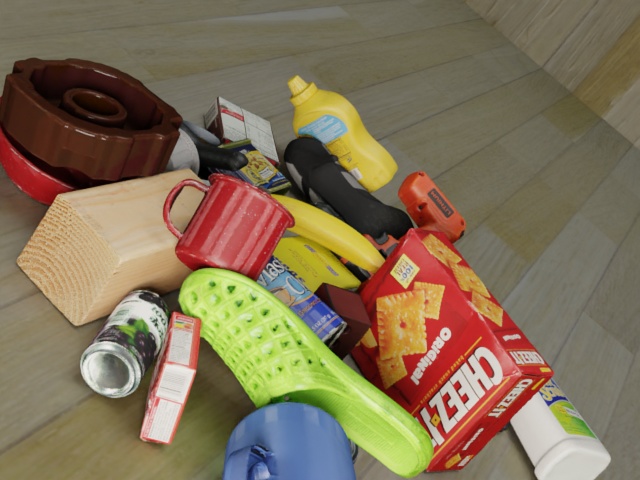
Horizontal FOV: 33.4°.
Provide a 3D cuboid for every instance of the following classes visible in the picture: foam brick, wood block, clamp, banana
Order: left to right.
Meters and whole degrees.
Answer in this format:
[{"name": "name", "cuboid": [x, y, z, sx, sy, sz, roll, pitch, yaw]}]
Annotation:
[{"name": "wood block", "cuboid": [-0.180, 0.002, 1.044, 0.090, 0.091, 0.205, 44, 26, 13]}, {"name": "clamp", "cuboid": [-0.147, -0.086, 1.259, 0.172, 0.120, 0.039, 33, 50, 29]}, {"name": "banana", "cuboid": [-0.012, -0.012, 1.251, 0.197, 0.037, 0.069, 21, 37, -17]}, {"name": "foam brick", "cuboid": [0.008, 0.094, 1.153, 0.052, 0.078, 0.051, 19, 32, -32]}]

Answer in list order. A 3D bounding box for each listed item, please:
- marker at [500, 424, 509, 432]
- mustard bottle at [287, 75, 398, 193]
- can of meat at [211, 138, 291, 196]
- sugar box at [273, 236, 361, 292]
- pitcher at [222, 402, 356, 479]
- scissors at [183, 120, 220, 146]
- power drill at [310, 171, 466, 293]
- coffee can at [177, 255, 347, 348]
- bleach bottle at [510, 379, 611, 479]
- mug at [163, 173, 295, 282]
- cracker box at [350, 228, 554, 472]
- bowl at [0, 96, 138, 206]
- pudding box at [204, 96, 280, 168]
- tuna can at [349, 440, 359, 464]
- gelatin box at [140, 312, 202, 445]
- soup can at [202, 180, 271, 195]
[{"name": "marker", "cuboid": [0.175, 0.196, 1.270, 0.121, 0.020, 0.020, 31, 26, -16]}, {"name": "mustard bottle", "cuboid": [0.018, -0.148, 1.483, 0.191, 0.096, 0.058, 52, 43, -17]}, {"name": "can of meat", "cuboid": [-0.093, -0.074, 1.325, 0.084, 0.058, 0.102, 45, 26, 9]}, {"name": "sugar box", "cuboid": [-0.037, 0.042, 1.214, 0.093, 0.048, 0.175, 45, 24, 21]}, {"name": "pitcher", "cuboid": [-0.026, 0.229, 0.818, 0.145, 0.149, 0.243, 17, 27, -13]}, {"name": "scissors", "cuboid": [-0.201, -0.152, 1.305, 0.201, 0.016, 0.096, 30, -11, -17]}, {"name": "power drill", "cuboid": [0.086, -0.008, 1.352, 0.184, 0.057, 0.187, 51, 56, -4]}, {"name": "coffee can", "cuboid": [-0.058, 0.074, 1.070, 0.140, 0.103, 0.102, 43, 26, 9]}, {"name": "bleach bottle", "cuboid": [0.259, 0.191, 1.341, 0.102, 0.068, 0.251, 19, 29, -38]}, {"name": "mug", "cuboid": [-0.092, -0.010, 0.989, 0.117, 0.081, 0.093, 33, -16, -15]}, {"name": "cracker box", "cuboid": [0.126, 0.118, 1.165, 0.071, 0.164, 0.214, 7, 39, -45]}, {"name": "bowl", "cuboid": [-0.272, -0.083, 1.103, 0.162, 0.055, 0.162, 30, 27, -17]}, {"name": "pudding box", "cuboid": [-0.105, -0.136, 1.432, 0.090, 0.039, 0.113, 25, 30, -26]}, {"name": "tuna can", "cuboid": [-0.005, 0.193, 1.022, 0.086, 0.034, 0.086, 29, 27, -17]}, {"name": "gelatin box", "cuboid": [-0.128, 0.119, 0.917, 0.030, 0.089, 0.073, 16, 30, -10]}, {"name": "soup can", "cuboid": [-0.111, -0.031, 1.162, 0.102, 0.068, 0.068, 9, 12, 28]}]
